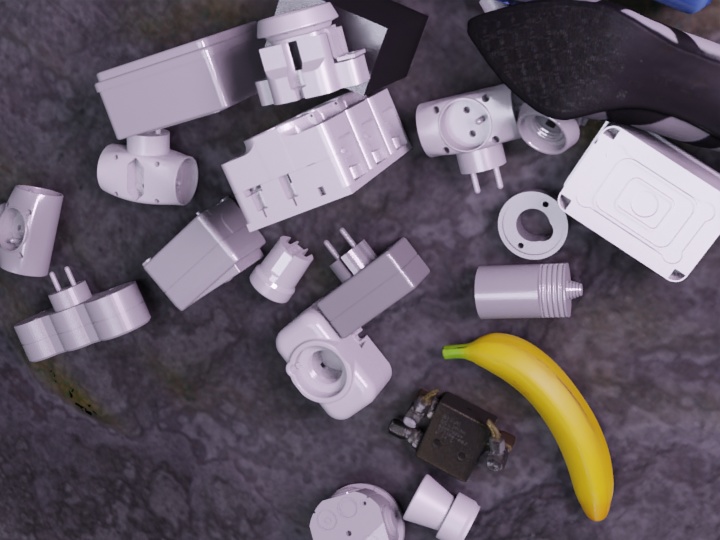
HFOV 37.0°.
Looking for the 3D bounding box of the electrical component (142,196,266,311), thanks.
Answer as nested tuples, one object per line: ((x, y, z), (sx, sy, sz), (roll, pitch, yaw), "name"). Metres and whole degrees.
((-0.137, -0.008, 0.941), (0.096, 0.062, 0.061), (-39, 91, 26), "electrical component")

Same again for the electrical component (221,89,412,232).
((-0.031, -0.091, 0.824), (0.089, 0.150, 0.061), (-19, 101, 25), "electrical component")

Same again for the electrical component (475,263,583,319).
((0.136, 0.017, 0.858), (0.081, 0.043, 0.043), (-2, 106, 21), "electrical component")

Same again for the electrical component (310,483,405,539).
((-0.003, 0.233, 0.965), (0.080, 0.051, 0.080), (-2, 83, 15), "electrical component")

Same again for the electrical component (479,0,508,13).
((0.111, -0.177, 0.803), (0.043, 0.043, 0.062), (-28, 95, 26), "electrical component")

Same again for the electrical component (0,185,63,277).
((-0.318, -0.041, 1.004), (0.079, 0.044, 0.077), (19, 100, 35), "electrical component")

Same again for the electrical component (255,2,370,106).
((-0.038, -0.150, 0.742), (0.078, 0.058, 0.057), (-9, 106, 23), "electrical component")

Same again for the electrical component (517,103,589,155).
((0.147, -0.119, 0.796), (0.066, 0.055, 0.048), (31, 153, 9), "electrical component")

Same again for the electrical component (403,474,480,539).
((0.072, 0.212, 0.945), (0.055, 0.045, 0.045), (28, 115, 10), "electrical component")

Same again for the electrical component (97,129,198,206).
((-0.185, -0.101, 0.938), (0.077, 0.043, 0.079), (11, 111, 17), "electrical component")

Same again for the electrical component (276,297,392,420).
((-0.024, 0.077, 0.928), (0.054, 0.059, 0.095), (-38, 92, 26), "electrical component")

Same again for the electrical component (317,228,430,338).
((0.000, 0.000, 0.900), (0.083, 0.047, 0.075), (-37, 92, 26), "electrical component")

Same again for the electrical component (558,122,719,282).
((0.214, -0.055, 0.797), (0.113, 0.057, 0.078), (34, 115, 7), "electrical component")

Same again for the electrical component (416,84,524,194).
((0.091, -0.099, 0.835), (0.077, 0.044, 0.079), (-10, 104, 23), "electrical component")

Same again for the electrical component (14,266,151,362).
((-0.268, 0.033, 1.008), (0.138, 0.052, 0.073), (-17, 101, 25), "electrical component")

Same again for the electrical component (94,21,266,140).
((-0.137, -0.153, 0.867), (0.109, 0.108, 0.056), (-12, 105, 23), "electrical component")

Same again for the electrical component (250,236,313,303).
((-0.067, -0.001, 0.930), (0.040, 0.040, 0.046), (38, 110, 5), "electrical component")
